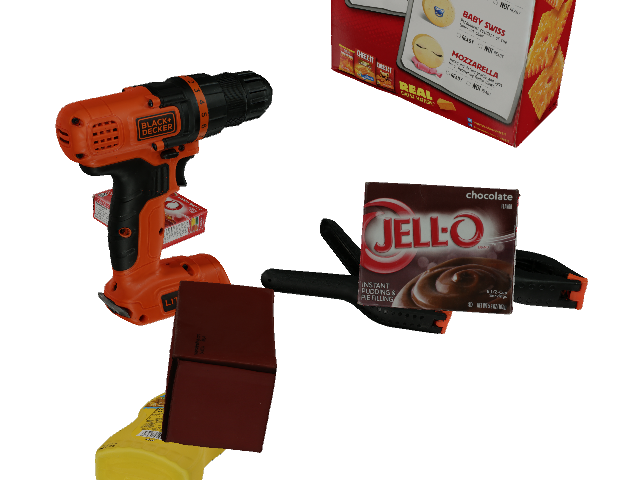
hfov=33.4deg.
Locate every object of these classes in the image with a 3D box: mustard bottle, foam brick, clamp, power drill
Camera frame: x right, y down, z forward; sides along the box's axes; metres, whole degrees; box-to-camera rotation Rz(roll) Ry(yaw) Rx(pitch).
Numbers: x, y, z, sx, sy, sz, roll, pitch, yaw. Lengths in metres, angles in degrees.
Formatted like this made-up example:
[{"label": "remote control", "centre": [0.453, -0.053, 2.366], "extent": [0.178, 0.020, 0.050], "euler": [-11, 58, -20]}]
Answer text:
[{"label": "mustard bottle", "centre": [-0.138, 0.188, 1.049], "extent": [0.096, 0.058, 0.191], "euler": [7, 18, 14]}, {"label": "foam brick", "centre": [-0.052, 0.062, 0.549], "extent": [0.053, 0.051, 0.078], "euler": [7, 26, -7]}, {"label": "clamp", "centre": [0.158, 0.020, 0.970], "extent": [0.171, 0.039, 0.120], "euler": [16, 30, 15]}, {"label": "clamp", "centre": [0.046, 0.053, 1.213], "extent": [0.210, 0.036, 0.164], "euler": [29, 36, 21]}, {"label": "power drill", "centre": [-0.115, -0.038, 0.855], "extent": [0.184, 0.188, 0.057], "euler": [-17, 26, -32]}]

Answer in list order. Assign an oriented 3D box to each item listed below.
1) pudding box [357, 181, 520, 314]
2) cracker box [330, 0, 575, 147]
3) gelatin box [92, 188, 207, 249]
[{"label": "pudding box", "centre": [0.086, 0.005, 0.775], "extent": [0.113, 0.090, 0.039], "euler": [3, -2, 8]}, {"label": "cracker box", "centre": [0.090, -0.190, 0.723], "extent": [0.164, 0.214, 0.072], "euler": [28, 50, 26]}, {"label": "gelatin box", "centre": [-0.168, -0.027, 1.049], "extent": [0.089, 0.030, 0.073], "euler": [30, 35, 31]}]
